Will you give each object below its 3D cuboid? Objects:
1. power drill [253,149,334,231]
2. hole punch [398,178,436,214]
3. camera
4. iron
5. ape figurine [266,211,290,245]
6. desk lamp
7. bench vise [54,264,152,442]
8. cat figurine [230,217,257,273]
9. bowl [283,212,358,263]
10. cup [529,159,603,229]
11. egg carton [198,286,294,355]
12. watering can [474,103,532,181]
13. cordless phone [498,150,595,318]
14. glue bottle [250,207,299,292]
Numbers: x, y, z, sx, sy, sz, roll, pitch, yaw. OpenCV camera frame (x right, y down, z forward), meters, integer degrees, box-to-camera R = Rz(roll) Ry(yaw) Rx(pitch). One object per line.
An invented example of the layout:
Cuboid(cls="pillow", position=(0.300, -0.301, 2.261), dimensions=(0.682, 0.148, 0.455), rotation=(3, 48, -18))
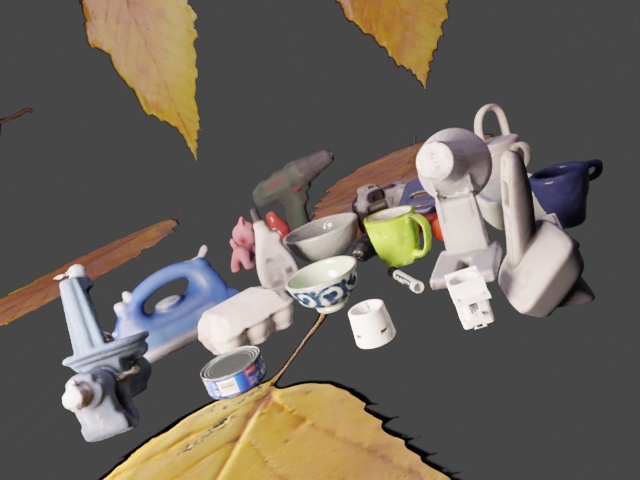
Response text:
Cuboid(cls="power drill", position=(-0.042, -0.093, 1.388), dimensions=(0.229, 0.208, 0.076), rotation=(-15, 15, 21))
Cuboid(cls="hole punch", position=(0.223, -0.081, 1.216), dimensions=(0.108, 0.091, 0.101), rotation=(-10, 17, 36))
Cuboid(cls="camera", position=(0.135, -0.090, 1.354), dimensions=(0.143, 0.101, 0.136), rotation=(-23, 14, -11))
Cuboid(cls="iron", position=(-0.277, 0.119, 1.028), dimensions=(0.259, 0.141, 0.118), rotation=(-28, 16, -32))
Cuboid(cls="ape figurine", position=(-0.114, -0.033, 1.505), dimensions=(0.078, 0.092, 0.076), rotation=(-27, 15, -28))
Cuboid(cls="desk lamp", position=(0.212, -0.062, 0.888), dimensions=(0.117, 0.214, 0.203), rotation=(-14, 15, 24))
Cuboid(cls="bench vise", position=(-0.301, 0.145, 0.790), dimensions=(0.122, 0.220, 0.207), rotation=(-24, 14, -16))
Cuboid(cls="cat figurine", position=(-0.188, 0.003, 1.411), dimensions=(0.067, 0.118, 0.128), rotation=(-15, 14, 21))
Cuboid(cls="bowl", position=(0.011, 0.004, 1.215), dimensions=(0.167, 0.075, 0.167), rotation=(-19, 13, 5))
Cuboid(cls="cup", position=(0.401, -0.073, 0.916), dimensions=(0.118, 0.095, 0.091), rotation=(-20, 13, -1))
Cuboid(cls="egg carton", position=(-0.118, 0.128, 0.919), dimensions=(0.151, 0.069, 0.107), rotation=(-29, 16, -32))
Cuboid(cls="watering can", position=(0.368, -0.190, 1.216), dimensions=(0.172, 0.194, 0.101), rotation=(-8, 18, 40))
Cuboid(cls="cordless phone", position=(0.252, -0.012, 0.694), dimensions=(0.094, 0.185, 0.147), rotation=(-19, 14, 5))
Cuboid(cls="glue bottle", position=(-0.097, 0.018, 1.103), dimensions=(0.078, 0.173, 0.037), rotation=(-23, 14, -12))
